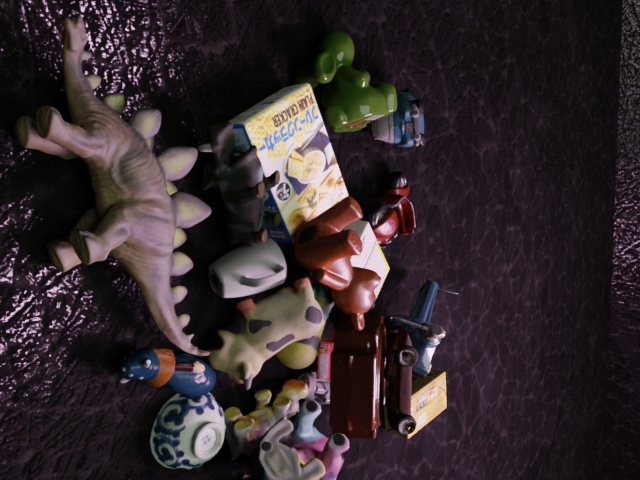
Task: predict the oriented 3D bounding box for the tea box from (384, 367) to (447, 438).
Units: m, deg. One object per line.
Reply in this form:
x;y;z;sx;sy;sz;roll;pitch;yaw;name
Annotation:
0.221;0.369;1.240;0.169;0.068;0.098;-14;105;-47;tea box

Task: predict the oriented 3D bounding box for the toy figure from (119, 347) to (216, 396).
-0.215;0.184;0.754;0.064;0.058;0.154;-54;137;0;toy figure

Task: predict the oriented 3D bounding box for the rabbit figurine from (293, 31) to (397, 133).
0.029;-0.279;0.945;0.159;0.121;0.170;-18;90;-37;rabbit figurine

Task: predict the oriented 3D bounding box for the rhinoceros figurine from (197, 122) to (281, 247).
-0.120;-0.080;0.795;0.073;0.112;0.190;-55;145;-49;rhinoceros figurine

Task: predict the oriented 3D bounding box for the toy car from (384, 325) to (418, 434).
0.143;0.254;0.977;0.053;0.089;0.202;-4;107;-4;toy car

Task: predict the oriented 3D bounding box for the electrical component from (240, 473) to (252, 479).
-0.082;0.438;0.887;0.074;0.119;0.048;43;65;-39;electrical component

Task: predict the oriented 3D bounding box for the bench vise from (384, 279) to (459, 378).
0.205;0.172;1.124;0.223;0.129;0.240;102;13;-57;bench vise

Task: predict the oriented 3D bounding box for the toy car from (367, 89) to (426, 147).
0.143;-0.230;1.050;0.103;0.162;0.109;-8;115;-1;toy car

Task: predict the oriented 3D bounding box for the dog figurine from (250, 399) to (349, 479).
-0.032;0.383;0.886;0.191;0.109;0.219;-29;143;-36;dog figurine

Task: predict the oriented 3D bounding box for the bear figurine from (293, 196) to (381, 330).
0.049;0.047;0.872;0.195;0.132;0.120;47;30;-29;bear figurine

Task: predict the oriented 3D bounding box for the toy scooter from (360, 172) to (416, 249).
0.145;-0.042;1.104;0.184;0.075;0.135;-50;128;-37;toy scooter

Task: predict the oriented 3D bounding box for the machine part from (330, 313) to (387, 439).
0.075;0.244;0.990;0.201;0.087;0.201;-30;120;-77;machine part

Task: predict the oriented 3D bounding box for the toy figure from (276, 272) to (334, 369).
-0.024;0.132;0.932;0.082;0.089;0.180;41;68;-33;toy figure

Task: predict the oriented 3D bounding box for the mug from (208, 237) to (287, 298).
-0.110;0.052;0.824;0.107;0.110;0.080;-21;119;-31;mug

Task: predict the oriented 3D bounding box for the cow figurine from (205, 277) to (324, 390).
-0.086;0.148;0.842;0.195;0.085;0.127;-23;85;-12;cow figurine

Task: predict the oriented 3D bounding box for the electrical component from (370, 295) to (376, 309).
0.061;0.116;1.040;0.063;0.094;0.021;90;2;-60;electrical component

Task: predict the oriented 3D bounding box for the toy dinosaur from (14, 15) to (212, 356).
-0.235;-0.031;0.678;0.198;0.105;0.470;-28;119;-45;toy dinosaur

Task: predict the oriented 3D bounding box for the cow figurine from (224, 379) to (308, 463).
-0.083;0.305;0.906;0.167;0.068;0.098;-20;115;-41;cow figurine
